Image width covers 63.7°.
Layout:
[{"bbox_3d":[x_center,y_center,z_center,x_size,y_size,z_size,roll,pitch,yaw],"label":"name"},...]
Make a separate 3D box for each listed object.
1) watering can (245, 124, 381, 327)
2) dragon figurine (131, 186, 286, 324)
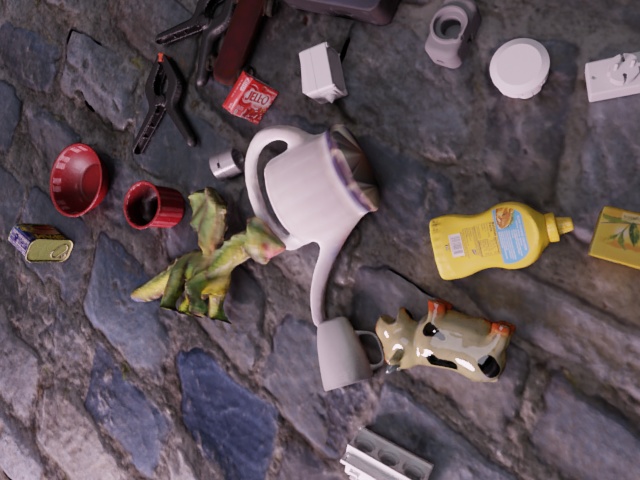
[{"bbox_3d":[0.003,-0.043,0.856,0.222,0.348,0.105,-26,-3,26],"label":"watering can"},{"bbox_3d":[-0.226,0.022,0.956,0.410,0.245,0.121,4,-12,40],"label":"dragon figurine"}]
